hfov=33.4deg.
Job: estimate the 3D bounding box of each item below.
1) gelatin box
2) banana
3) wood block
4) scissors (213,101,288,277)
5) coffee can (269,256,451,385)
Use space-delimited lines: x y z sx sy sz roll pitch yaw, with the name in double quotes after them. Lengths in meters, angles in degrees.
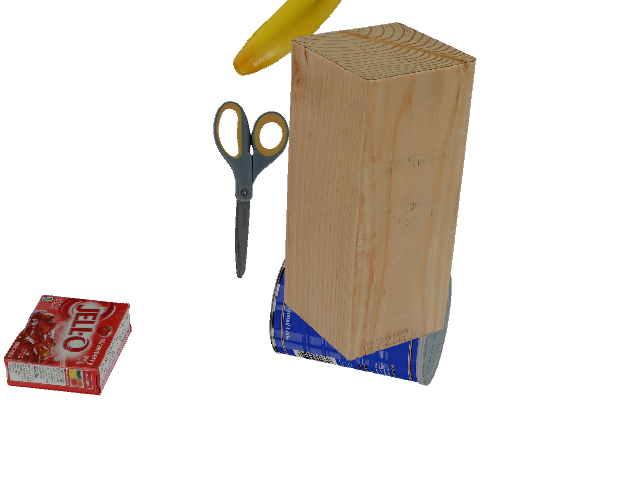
-0.194 0.079 0.828 0.073 0.030 0.089 6 32 6 "gelatin box"
-0.012 -0.209 0.925 0.070 0.037 0.197 -17 34 39 "banana"
0.036 -0.035 0.740 0.090 0.206 0.091 -15 33 -29 "wood block"
-0.070 -0.064 1.217 0.096 0.202 0.016 -12 -7 -13 "scissors"
0.038 0.065 0.954 0.140 0.103 0.102 10 3 16 "coffee can"
